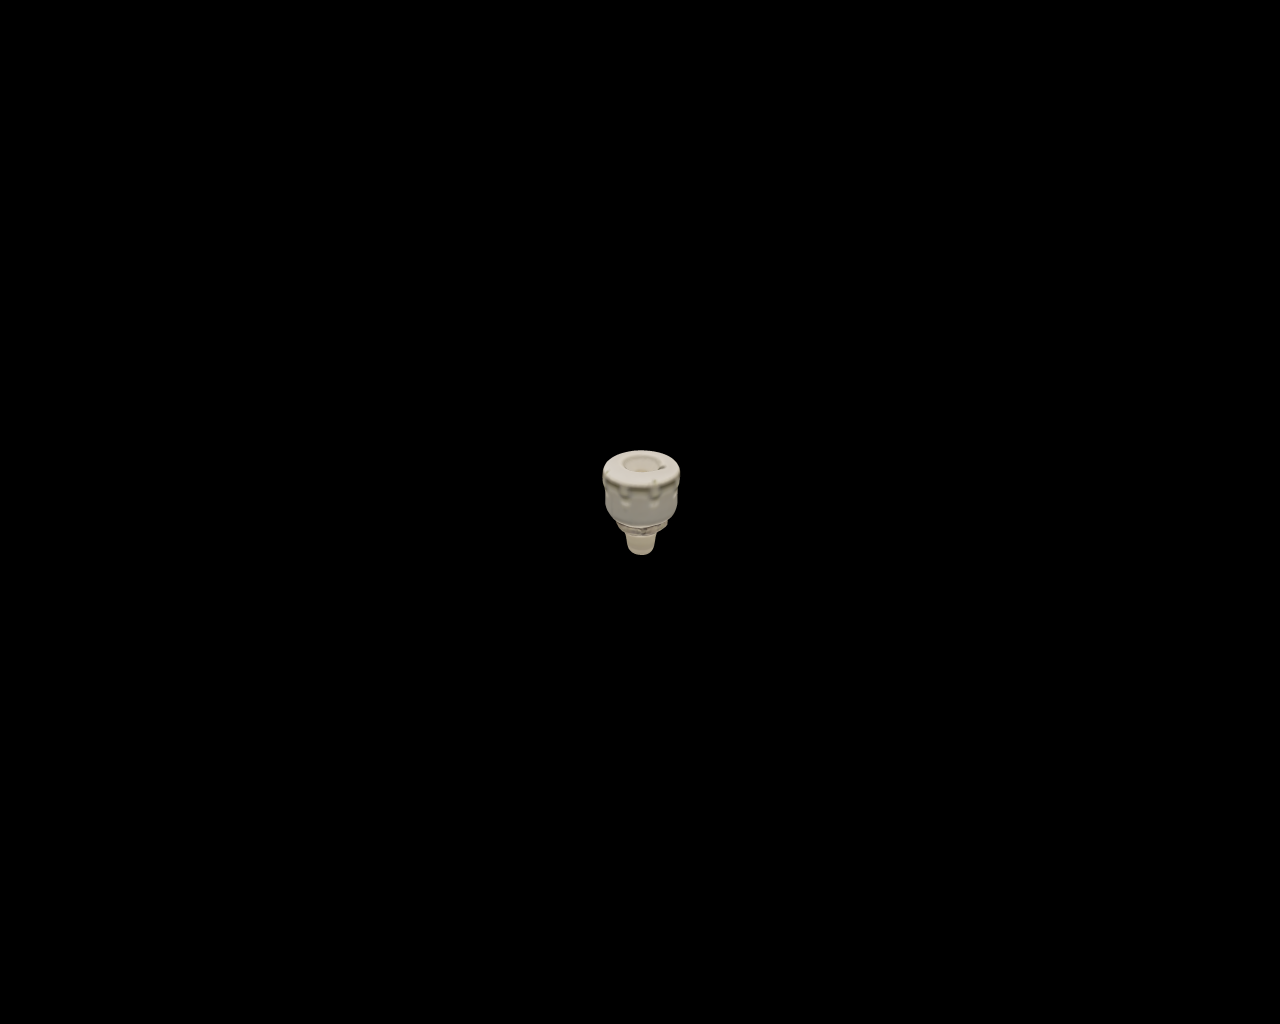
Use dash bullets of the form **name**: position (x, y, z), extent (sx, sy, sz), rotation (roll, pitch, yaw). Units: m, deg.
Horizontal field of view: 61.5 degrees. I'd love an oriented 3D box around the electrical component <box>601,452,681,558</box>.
- **electrical component**: position (0.001, -0.003, 0.650), extent (0.048, 0.062, 0.048), rotation (0, 28, 0)
